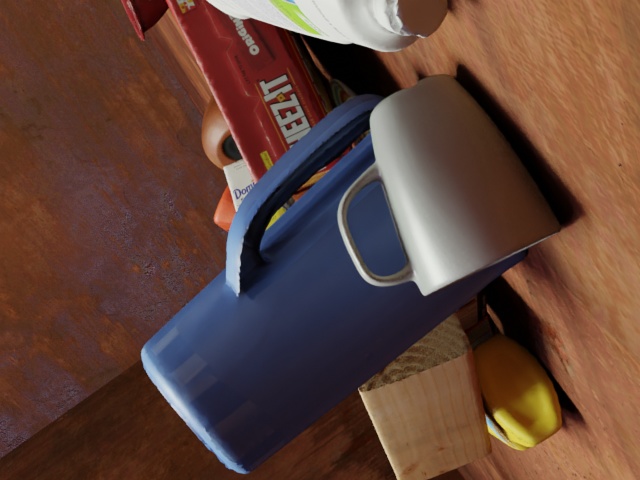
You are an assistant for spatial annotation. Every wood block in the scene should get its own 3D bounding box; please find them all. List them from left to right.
[{"bbox_3d":[0.080,0.117,0.886,0.206,0.090,0.091,68,-179,-55],"label":"wood block"}]

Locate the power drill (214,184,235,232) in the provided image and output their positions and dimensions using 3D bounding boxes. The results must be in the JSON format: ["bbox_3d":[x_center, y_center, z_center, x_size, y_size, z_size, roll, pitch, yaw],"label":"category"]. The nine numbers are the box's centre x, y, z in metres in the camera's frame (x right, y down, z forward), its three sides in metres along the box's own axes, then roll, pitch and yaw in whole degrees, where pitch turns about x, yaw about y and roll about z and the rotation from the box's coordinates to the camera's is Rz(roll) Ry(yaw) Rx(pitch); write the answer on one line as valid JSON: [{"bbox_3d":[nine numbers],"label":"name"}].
[{"bbox_3d":[-0.007,0.001,1.043,0.188,0.057,0.184,26,177,13],"label":"power drill"}]

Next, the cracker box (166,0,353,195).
[{"bbox_3d":[-0.038,-0.121,0.823,0.164,0.072,0.213,64,-175,1],"label":"cracker box"}]

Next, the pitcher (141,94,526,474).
[{"bbox_3d":[0.001,0.029,0.696,0.149,0.242,0.145,49,172,4],"label":"pitcher"}]

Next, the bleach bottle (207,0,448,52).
[{"bbox_3d":[-0.008,-0.147,0.586,0.102,0.068,0.251,32,-177,-37],"label":"bleach bottle"}]

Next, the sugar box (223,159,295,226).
[{"bbox_3d":[-0.029,0.019,0.905,0.093,0.048,0.176,58,-167,-56],"label":"sugar box"}]

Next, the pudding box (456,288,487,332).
[{"bbox_3d":[0.098,0.018,0.919,0.113,0.039,0.090,52,174,24],"label":"pudding box"}]

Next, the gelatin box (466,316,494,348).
[{"bbox_3d":[0.128,0.100,1.009,0.030,0.073,0.089,53,177,34],"label":"gelatin box"}]

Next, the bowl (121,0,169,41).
[{"bbox_3d":[-0.174,-0.270,0.992,0.162,0.055,0.162,156,90,-83],"label":"bowl"}]

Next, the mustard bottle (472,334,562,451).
[{"bbox_3d":[0.171,0.145,0.975,0.096,0.058,0.191,56,176,14],"label":"mustard bottle"}]
